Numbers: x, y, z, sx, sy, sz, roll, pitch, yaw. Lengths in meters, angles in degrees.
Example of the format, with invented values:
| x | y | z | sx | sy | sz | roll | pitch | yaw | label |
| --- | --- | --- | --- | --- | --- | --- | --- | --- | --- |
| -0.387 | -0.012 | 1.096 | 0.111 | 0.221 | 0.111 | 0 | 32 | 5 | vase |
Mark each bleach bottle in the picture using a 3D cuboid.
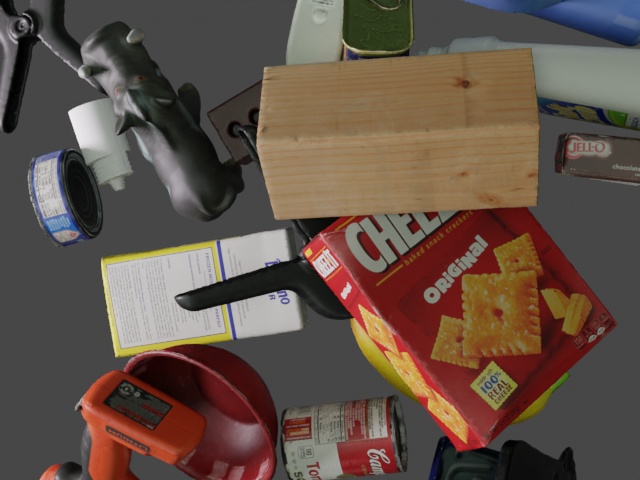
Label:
| x | y | z | sx | sy | sz | roll | pitch | yaw | label |
| --- | --- | --- | --- | --- | --- | --- | --- | --- | --- |
| 0.206 | -0.130 | 0.885 | 0.251 | 0.102 | 0.068 | 9 | 88 | 15 | bleach bottle |

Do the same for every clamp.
| x | y | z | sx | sy | sz | roll | pitch | yaw | label |
| --- | --- | --- | --- | --- | --- | --- | --- | --- | --- |
| -0.255 | -0.191 | 0.979 | 0.120 | 0.039 | 0.171 | -9 | 92 | 8 | clamp |
| -0.006 | 0.001 | 0.918 | 0.209 | 0.036 | 0.164 | 14 | 88 | -16 | clamp |

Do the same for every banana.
| x | y | z | sx | sy | sz | roll | pitch | yaw | label |
| --- | --- | --- | --- | --- | --- | --- | --- | --- | --- |
| 0.114 | 0.121 | 0.941 | 0.198 | 0.037 | 0.069 | 16 | 78 | 7 | banana |

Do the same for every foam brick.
| x | y | z | sx | sy | sz | roll | pitch | yaw | label |
| --- | --- | --- | --- | --- | --- | --- | --- | --- | --- |
| -0.051 | -0.108 | 0.943 | 0.078 | 0.051 | 0.053 | -31 | 88 | 10 | foam brick |

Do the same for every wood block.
| x | y | z | sx | sy | sz | roll | pitch | yaw | label |
| --- | --- | --- | --- | --- | --- | --- | --- | --- | --- |
| 0.062 | -0.081 | 0.827 | 0.206 | 0.090 | 0.091 | -3 | 51 | 8 | wood block |

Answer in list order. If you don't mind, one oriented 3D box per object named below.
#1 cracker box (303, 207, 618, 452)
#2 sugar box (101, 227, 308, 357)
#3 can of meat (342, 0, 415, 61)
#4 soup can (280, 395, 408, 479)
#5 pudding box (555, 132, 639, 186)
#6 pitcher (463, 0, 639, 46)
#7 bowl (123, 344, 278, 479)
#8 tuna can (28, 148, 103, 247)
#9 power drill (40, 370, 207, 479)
| x | y | z | sx | sy | sz | roll | pitch | yaw | label |
| --- | --- | --- | --- | --- | --- | --- | --- | --- | --- |
| 0.117 | 0.040 | 0.883 | 0.164 | 0.072 | 0.214 | -37 | 87 | -19 | cracker box |
| -0.104 | 0.047 | 0.967 | 0.176 | 0.048 | 0.093 | -9 | 93 | 6 | sugar box |
| 0.046 | -0.157 | 0.887 | 0.057 | 0.084 | 0.102 | 2 | 50 | 1 | can of meat |
| 0.022 | 0.176 | 0.942 | 0.102 | 0.068 | 0.068 | -8 | 92 | 11 | soup can |
| 0.252 | -0.066 | 0.876 | 0.113 | 0.090 | 0.039 | 9 | 97 | 8 | pudding box |
| 0.163 | -0.240 | 0.856 | 0.243 | 0.145 | 0.149 | 23 | 94 | 4 | pitcher |
| -0.095 | 0.146 | 0.944 | 0.162 | 0.055 | 0.162 | 20 | 133 | 23 | bowl |
| -0.228 | -0.039 | 0.961 | 0.034 | 0.086 | 0.086 | -15 | 91 | 8 | tuna can |
| -0.159 | 0.217 | 0.945 | 0.184 | 0.057 | 0.188 | 27 | 126 | 6 | power drill |
